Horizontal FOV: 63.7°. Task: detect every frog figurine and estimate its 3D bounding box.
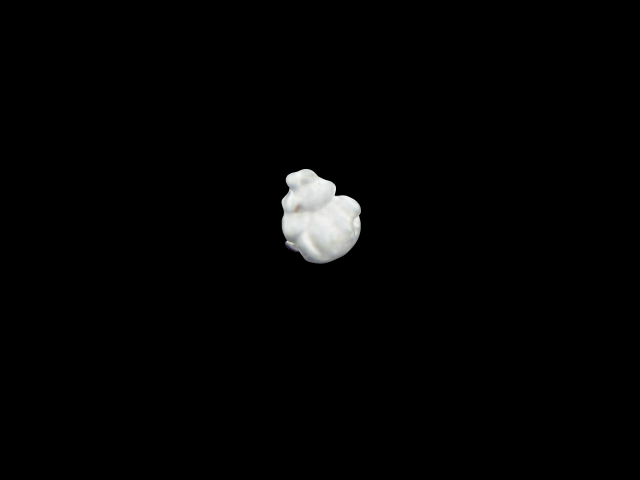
[{"bbox_3d":[0.003,-0.043,0.850,0.138,0.125,0.155,-12,-42,-10],"label":"frog figurine"}]
